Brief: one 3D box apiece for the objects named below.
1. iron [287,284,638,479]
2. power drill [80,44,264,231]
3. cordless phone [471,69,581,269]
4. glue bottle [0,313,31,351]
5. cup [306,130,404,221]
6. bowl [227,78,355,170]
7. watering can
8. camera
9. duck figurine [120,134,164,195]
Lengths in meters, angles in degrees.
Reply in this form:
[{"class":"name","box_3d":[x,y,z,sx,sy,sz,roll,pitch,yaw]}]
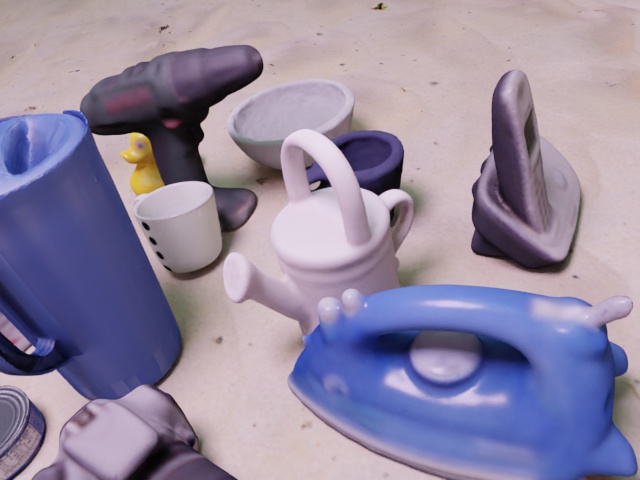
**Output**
[{"class":"iron","box_3d":[0.081,0.080,0.402,0.257,0.142,0.119,2,42,20]},{"class":"power drill","box_3d":[-0.145,-0.112,0.644,0.229,0.209,0.075,1,42,18]},{"class":"cordless phone","box_3d":[0.191,-0.081,0.524,0.094,0.185,0.148,7,44,24]},{"class":"glue bottle","box_3d":[-0.331,0.044,0.544,0.037,0.173,0.078,10,45,27]},{"class":"cup","box_3d":[0.036,-0.051,0.606,0.118,0.095,0.091,-23,40,-10]},{"class":"bowl","box_3d":[-0.032,-0.141,0.749,0.167,0.075,0.167,-8,40,7]},{"class":"watering can","box_3d":[0.006,0.003,0.474,0.100,0.194,0.173,17,49,32]},{"class":"camera","box_3d":[-0.122,0.178,0.380,0.136,0.101,0.143,17,49,33]},{"class":"duck figurine","box_3d":[-0.217,-0.117,0.769,0.105,0.086,0.077,-34,43,-22]}]
